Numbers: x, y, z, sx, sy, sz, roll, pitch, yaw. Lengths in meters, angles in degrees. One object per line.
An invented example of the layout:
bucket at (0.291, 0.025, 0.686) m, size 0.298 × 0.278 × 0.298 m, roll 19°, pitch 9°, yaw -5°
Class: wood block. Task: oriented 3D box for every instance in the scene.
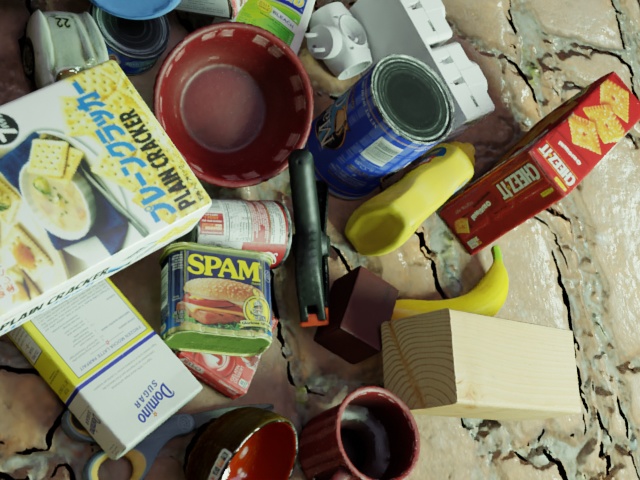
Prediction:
wood block at (0.164, 0.130, 1.072) m, size 0.205 × 0.090 × 0.091 m, roll 12°, pitch 70°, yaw -43°

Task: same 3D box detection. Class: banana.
banana at (0.147, 0.068, 1.160) m, size 0.197 × 0.037 × 0.070 m, roll -23°, pitch 66°, yaw -39°

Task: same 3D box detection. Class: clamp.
clamp at (-0.007, 0.001, 1.068) m, size 0.120 × 0.039 × 0.171 m, roll 17°, pitch 71°, yaw -75°

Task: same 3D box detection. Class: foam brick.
foam brick at (0.037, 0.076, 1.071) m, size 0.053 × 0.051 × 0.078 m, roll 33°, pitch 54°, yaw -18°

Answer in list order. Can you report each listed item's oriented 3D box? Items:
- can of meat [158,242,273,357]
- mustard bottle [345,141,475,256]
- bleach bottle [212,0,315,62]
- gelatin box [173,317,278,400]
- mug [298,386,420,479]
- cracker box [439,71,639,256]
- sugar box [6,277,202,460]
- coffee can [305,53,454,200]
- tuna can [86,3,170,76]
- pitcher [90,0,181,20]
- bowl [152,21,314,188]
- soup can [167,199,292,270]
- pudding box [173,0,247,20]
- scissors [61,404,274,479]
can of meat at (-0.093, 0.055, 0.954) m, size 0.102 × 0.058 × 0.084 m, roll 8°, pitch 63°, yaw -23°
mustard bottle at (0.113, -0.056, 1.155) m, size 0.058 × 0.096 × 0.191 m, roll 52°, pitch 51°, yaw -2°
bleach bottle at (-0.055, -0.274, 1.172) m, size 0.102 × 0.068 × 0.250 m, roll 29°, pitch 53°, yaw -20°
gelatin box at (-0.088, 0.093, 0.992) m, size 0.073 × 0.030 × 0.089 m, roll 35°, pitch 53°, yaw -14°
mug at (0.026, 0.198, 0.985) m, size 0.093 × 0.082 × 0.117 m, roll 46°, pitch 51°, yaw -7°
cracker box at (0.255, -0.089, 1.221) m, size 0.072 × 0.164 × 0.213 m, roll 51°, pitch 50°, yaw 0°
sugar box at (-0.192, 0.091, 0.905) m, size 0.093 × 0.048 × 0.176 m, roll -36°, pitch 85°, yaw -38°
coffee can at (0.058, -0.116, 1.118) m, size 0.102 × 0.141 × 0.103 m, roll 14°, pitch 61°, yaw -27°
tuna can at (-0.194, -0.209, 1.066) m, size 0.086 × 0.034 × 0.086 m, roll 14°, pitch 61°, yaw -27°
pitcher at (-0.161, -0.338, 1.054) m, size 0.144 × 0.149 × 0.243 m, roll 19°, pitch 51°, yaw -21°
bowl at (-0.090, -0.132, 1.060) m, size 0.162 × 0.055 × 0.162 m, roll -1°, pitch 93°, yaw -17°
soup can at (-0.087, -0.007, 1.017) m, size 0.102 × 0.069 × 0.068 m, roll 3°, pitch 67°, yaw -32°
pudding box at (-0.122, -0.274, 1.104) m, size 0.114 × 0.039 × 0.090 m, roll 12°, pitch 51°, yaw 22°
scissors at (-0.127, 0.180, 0.933) m, size 0.201 × 0.016 × 0.096 m, roll 11°, pitch 61°, yaw -28°
